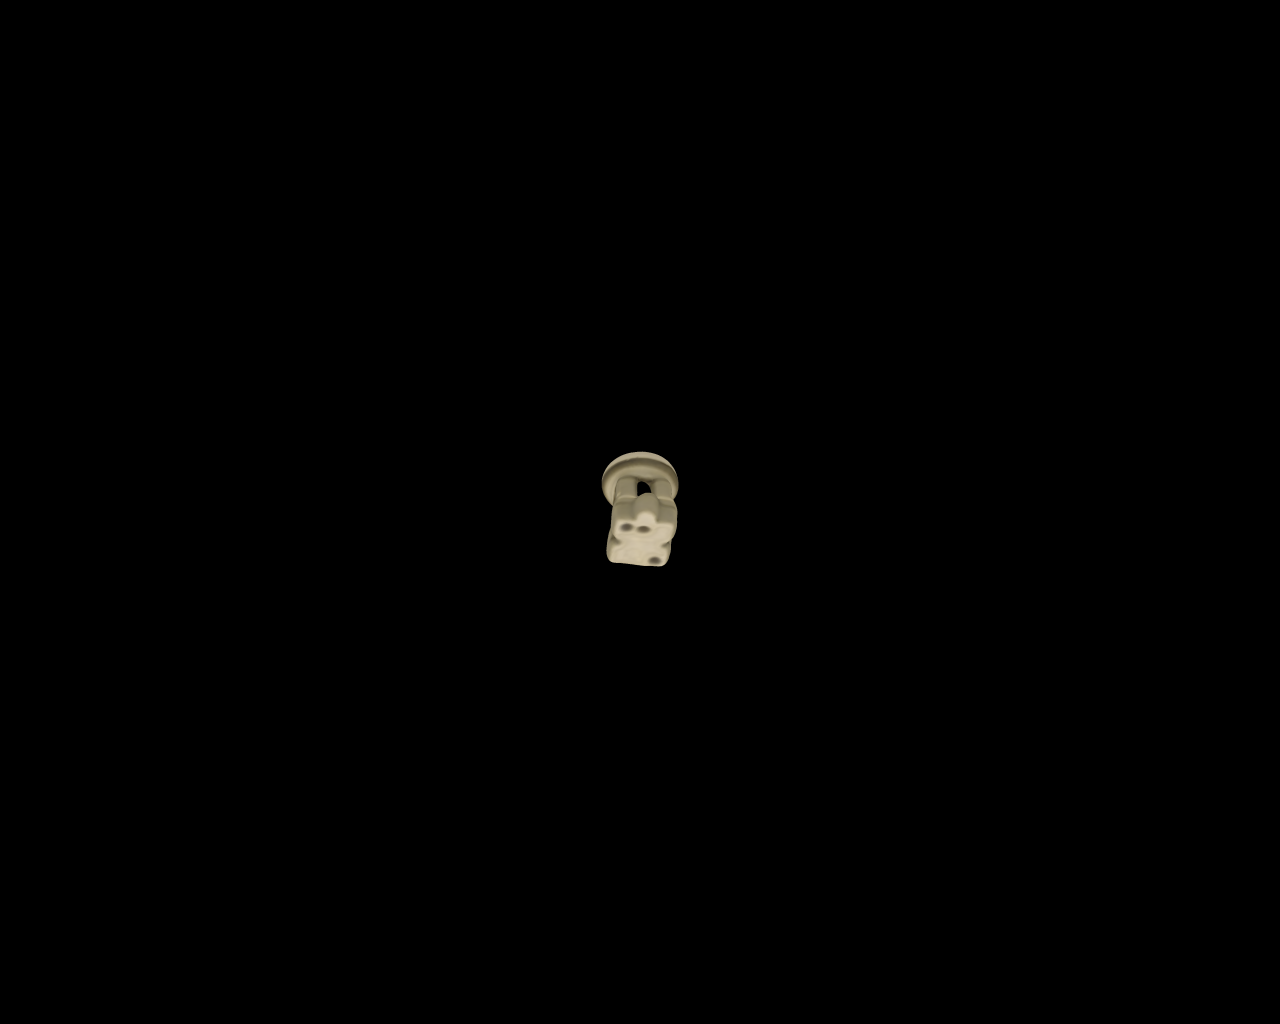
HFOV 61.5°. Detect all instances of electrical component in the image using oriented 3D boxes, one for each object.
[{"bbox_3d":[0.001,-0.003,0.650,0.048,0.055,0.066,5,-40,-6],"label":"electrical component"}]
